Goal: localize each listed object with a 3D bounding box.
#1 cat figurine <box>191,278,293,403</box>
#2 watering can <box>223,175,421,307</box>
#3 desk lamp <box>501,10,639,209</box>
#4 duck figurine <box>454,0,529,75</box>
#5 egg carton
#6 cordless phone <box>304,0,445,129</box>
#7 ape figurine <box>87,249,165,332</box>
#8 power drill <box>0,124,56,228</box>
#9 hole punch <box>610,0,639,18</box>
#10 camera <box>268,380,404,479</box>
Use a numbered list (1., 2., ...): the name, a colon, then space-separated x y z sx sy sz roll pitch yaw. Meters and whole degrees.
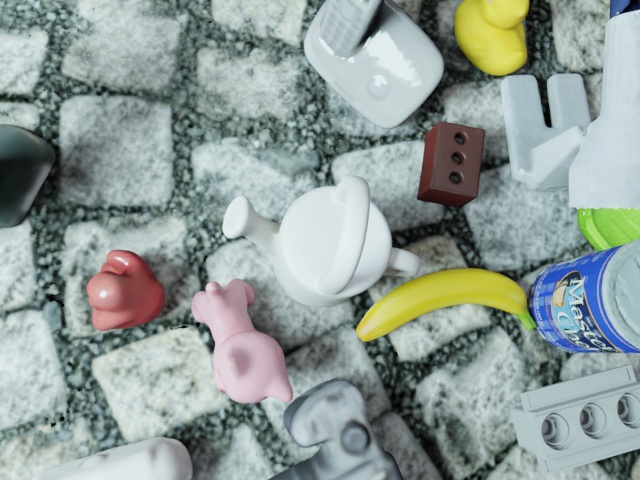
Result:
1. cat figurine: -0.073 0.094 0.520 0.067 0.117 0.128 -24 83 -11
2. watering can: 0.004 0.004 0.508 0.173 0.194 0.101 -8 80 -9
3. desk lamp: 0.271 -0.108 0.554 0.118 0.213 0.203 -4 80 -8
4. duck figurine: 0.201 -0.243 0.635 0.077 0.086 0.104 -26 84 -11
5. egg carton: -0.182 0.240 0.503 0.150 0.069 0.107 -16 82 -10
6. cordless phone: 0.063 -0.205 0.559 0.147 0.185 0.094 42 77 2
7. ape figurine: -0.185 0.048 0.527 0.076 0.092 0.078 31 77 -1
8. power drill: -0.302 -0.087 0.477 0.075 0.208 0.230 23 77 -2
9. hole punch: 0.404 -0.294 0.669 0.109 0.091 0.101 7 79 -6
10. camera: -0.003 0.217 0.515 0.137 0.100 0.143 -23 83 -11
